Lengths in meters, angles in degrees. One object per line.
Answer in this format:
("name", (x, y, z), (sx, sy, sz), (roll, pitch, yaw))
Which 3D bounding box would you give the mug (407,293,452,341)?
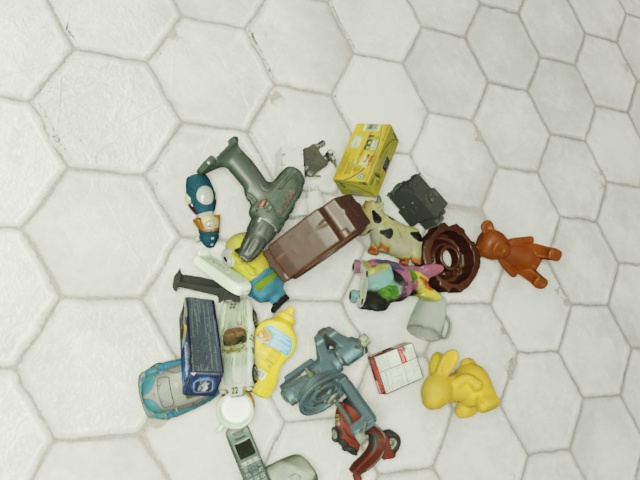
("mug", (0.272, 0.182, 1.286), (0.109, 0.081, 0.107), (26, 62, -9))

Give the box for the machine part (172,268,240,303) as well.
("machine part", (-0.229, 0.095, 1.091), (0.139, 0.084, 0.039), (15, 105, -9))

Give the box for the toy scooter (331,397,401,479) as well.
("toy scooter", (0.086, 0.435, 1.155), (0.183, 0.075, 0.135), (46, 64, -14))

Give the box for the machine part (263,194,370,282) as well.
("machine part", (-0.002, -0.003, 1.116), (0.201, 0.201, 0.087), (-35, 87, 19))

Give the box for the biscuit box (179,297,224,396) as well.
("biscuit box", (-0.226, 0.195, 1.008), (0.063, 0.059, 0.203), (10, 31, -23))

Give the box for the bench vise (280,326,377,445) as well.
("bench vise", (0.044, 0.303, 1.105), (0.224, 0.128, 0.241), (-26, 49, -18))

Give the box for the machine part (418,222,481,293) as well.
("machine part", (0.318, 0.047, 1.347), (0.179, 0.056, 0.179), (5, 77, -24))

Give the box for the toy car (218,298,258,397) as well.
("toy car", (-0.164, 0.210, 1.063), (0.074, 0.056, 0.202), (-10, 56, 9))

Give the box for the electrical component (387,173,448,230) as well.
("electrical component", (0.241, -0.088, 1.308), (0.134, 0.115, 0.058), (48, 67, -6))

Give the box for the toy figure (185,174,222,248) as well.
("toy figure", (-0.242, -0.060, 1.121), (0.064, 0.058, 0.154), (-14, 87, -4))

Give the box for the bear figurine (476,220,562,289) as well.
("bear figurine", (0.500, 0.033, 1.392), (0.196, 0.132, 0.120), (22, 99, -25))

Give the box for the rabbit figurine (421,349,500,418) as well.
("rabbit figurine", (0.310, 0.337, 1.248), (0.173, 0.122, 0.162), (-4, 77, -24))

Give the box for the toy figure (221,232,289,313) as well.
("toy figure", (-0.133, 0.067, 1.131), (0.180, 0.082, 0.089), (48, 49, -1))

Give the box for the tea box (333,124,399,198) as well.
("tea box", (0.110, -0.189, 1.270), (0.068, 0.098, 0.169), (50, 58, -51))

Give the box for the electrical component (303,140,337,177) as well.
("electrical component", (-0.010, -0.185, 1.254), (0.102, 0.045, 0.078), (-30, 94, -26))

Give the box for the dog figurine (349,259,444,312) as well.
("dog figurine", (0.185, 0.098, 1.211), (0.219, 0.191, 0.108), (1, 93, -12))

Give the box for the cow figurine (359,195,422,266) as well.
("cow figurine", (0.158, -0.023, 1.274), (0.195, 0.085, 0.127), (21, 70, -22))

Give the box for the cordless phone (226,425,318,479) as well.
("cordless phone", (-0.102, 0.443, 1.076), (0.146, 0.088, 0.184), (-18, 68, -26))

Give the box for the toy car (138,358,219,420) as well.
("toy car", (-0.257, 0.279, 1.020), (0.162, 0.103, 0.109), (-10, 84, -23))

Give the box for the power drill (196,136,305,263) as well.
("power drill", (-0.149, -0.096, 1.095), (0.207, 0.086, 0.232), (41, 64, -3))
